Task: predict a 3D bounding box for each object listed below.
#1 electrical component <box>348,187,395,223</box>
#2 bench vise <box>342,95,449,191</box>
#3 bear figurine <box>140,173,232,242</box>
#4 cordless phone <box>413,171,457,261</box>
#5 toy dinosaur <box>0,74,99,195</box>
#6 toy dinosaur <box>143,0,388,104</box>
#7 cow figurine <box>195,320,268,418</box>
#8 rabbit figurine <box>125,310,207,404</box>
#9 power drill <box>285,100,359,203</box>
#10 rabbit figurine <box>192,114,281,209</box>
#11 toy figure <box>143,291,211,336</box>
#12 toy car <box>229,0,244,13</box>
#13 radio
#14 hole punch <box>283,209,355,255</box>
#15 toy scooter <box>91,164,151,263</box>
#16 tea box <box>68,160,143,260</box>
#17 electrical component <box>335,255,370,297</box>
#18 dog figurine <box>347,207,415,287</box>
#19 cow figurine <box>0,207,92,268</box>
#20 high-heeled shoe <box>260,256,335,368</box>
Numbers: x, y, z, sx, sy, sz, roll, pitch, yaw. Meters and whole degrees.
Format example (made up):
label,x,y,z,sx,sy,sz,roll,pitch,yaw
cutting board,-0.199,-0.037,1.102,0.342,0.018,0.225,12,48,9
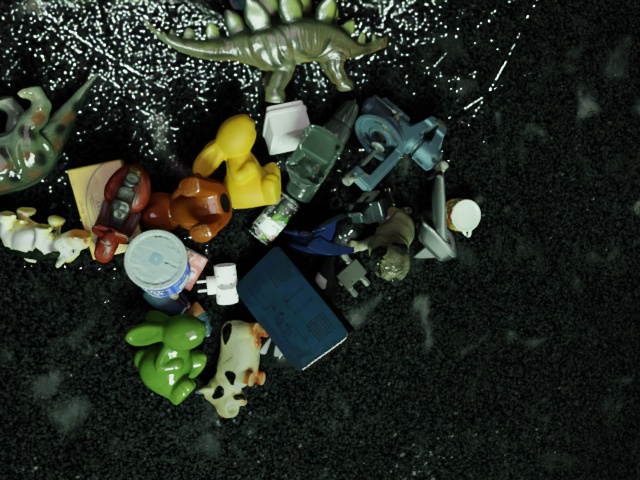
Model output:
label,x,y,z,sx,sy,sz,roll,pitch,yaw
electrical component,0.100,-0.063,1.099,0.075,0.119,0.047,-5,118,28
bench vise,0.142,-0.176,1.095,0.223,0.129,0.240,46,67,-7
bear figurine,-0.266,-0.055,0.982,0.196,0.132,0.120,-6,101,17
cordless phone,0.244,-0.058,1.126,0.089,0.146,0.184,2,106,13
toy dinosaur,-0.553,-0.145,0.936,0.405,0.131,0.192,-23,114,-15
toy dinosaur,-0.075,-0.365,1.001,0.471,0.105,0.198,-15,123,-20
cow figurine,-0.177,0.258,1.083,0.127,0.085,0.195,2,82,27
rabbit figurine,-0.279,0.196,1.028,0.159,0.121,0.170,33,119,1
power drill,0.002,-0.176,1.027,0.086,0.207,0.232,31,100,-6
rabbit figurine,-0.157,-0.155,1.033,0.162,0.122,0.173,-2,119,8
toy figure,-0.275,0.134,1.062,0.154,0.064,0.058,38,77,-14
toy car,-0.096,-0.492,1.016,0.162,0.103,0.109,-7,99,-12
radio,-0.053,0.136,1.059,0.131,0.073,0.230,-42,73,5
hole punch,-0.002,-0.003,1.087,0.116,0.142,0.092,-22,106,-23
toy scooter,-0.343,-0.045,0.916,0.075,0.135,0.183,21,88,-17
tea box,-0.396,-0.058,1.006,0.098,0.068,0.169,-16,99,-12
electrical component,0.065,0.074,1.165,0.063,0.021,0.094,-40,105,-6
dog figurine,0.157,0.002,1.094,0.121,0.191,0.172,28,87,-16
cow figurine,-0.492,0.007,0.964,0.167,0.068,0.098,18,111,11
high-heeled shoe,-0.051,0.147,1.135,0.145,0.086,0.248,7,76,14
